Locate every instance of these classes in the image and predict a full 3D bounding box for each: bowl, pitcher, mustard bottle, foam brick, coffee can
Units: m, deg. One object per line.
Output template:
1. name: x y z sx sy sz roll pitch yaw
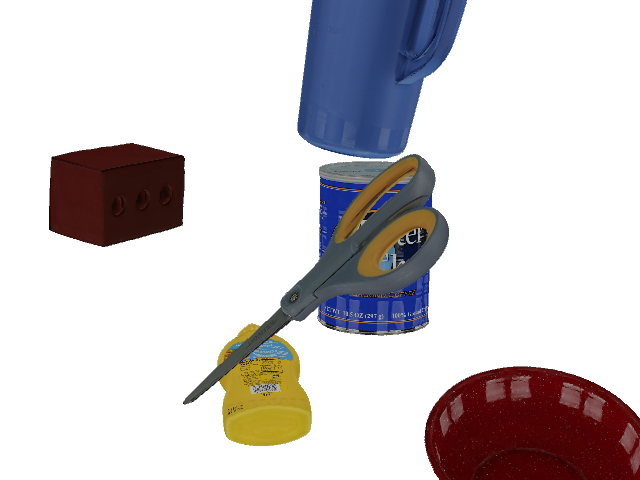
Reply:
1. bowl: 0.155 0.163 0.769 0.162 0.055 0.162 -1 35 0
2. pitcher: 0.056 -0.202 0.994 0.145 0.243 0.149 11 17 3
3. mustard bottle: -0.070 0.155 1.230 0.096 0.058 0.191 -5 30 -7
4. foam brick: -0.137 -0.033 0.724 0.051 0.053 0.078 17 22 33
5. coffee can: 0.049 0.004 0.962 0.103 0.140 0.103 1 11 0

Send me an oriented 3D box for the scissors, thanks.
1. scissors: 0.000 0.037 0.597 0.016 0.202 0.096 39 2 -31
